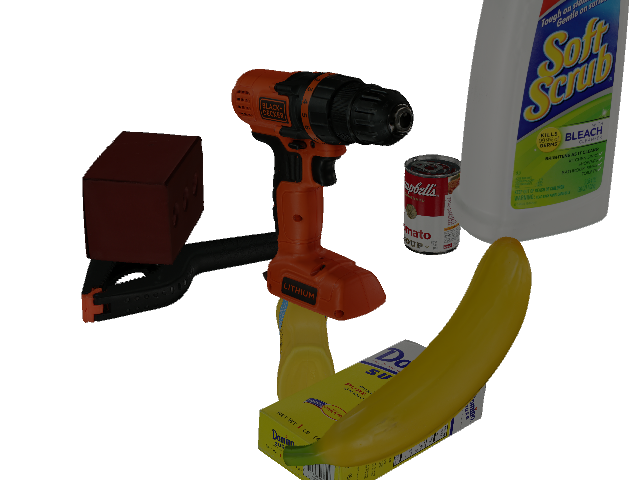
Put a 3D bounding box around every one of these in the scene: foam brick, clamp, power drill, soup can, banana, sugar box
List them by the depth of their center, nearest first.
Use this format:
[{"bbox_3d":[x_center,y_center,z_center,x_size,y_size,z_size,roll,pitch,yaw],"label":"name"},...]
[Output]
[{"bbox_3d":[0.066,0.062,0.587,0.197,0.037,0.070,-39,40,-25],"label":"banana"},{"bbox_3d":[-0.104,-0.027,0.634,0.051,0.053,0.078,6,28,7],"label":"foam brick"},{"bbox_3d":[0.006,-0.037,0.822,0.057,0.188,0.185,-18,23,-35],"label":"power drill"},{"bbox_3d":[0.045,0.141,0.871,0.175,0.048,0.093,-23,37,-39],"label":"sugar box"},{"bbox_3d":[-0.151,0.011,0.985,0.165,0.036,0.209,25,38,31],"label":"clamp"},{"bbox_3d":[0.132,-0.042,1.259,0.068,0.102,0.068,-1,25,0],"label":"soup can"}]

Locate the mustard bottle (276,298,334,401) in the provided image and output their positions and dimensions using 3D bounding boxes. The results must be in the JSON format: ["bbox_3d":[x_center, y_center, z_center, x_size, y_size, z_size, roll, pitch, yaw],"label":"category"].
[{"bbox_3d":[-0.018,0.102,1.133,0.058,0.096,0.191,0,27,-3],"label":"mustard bottle"}]

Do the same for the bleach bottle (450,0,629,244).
[{"bbox_3d":[0.134,-0.126,0.640,0.102,0.251,0.068,-11,30,-16],"label":"bleach bottle"}]
